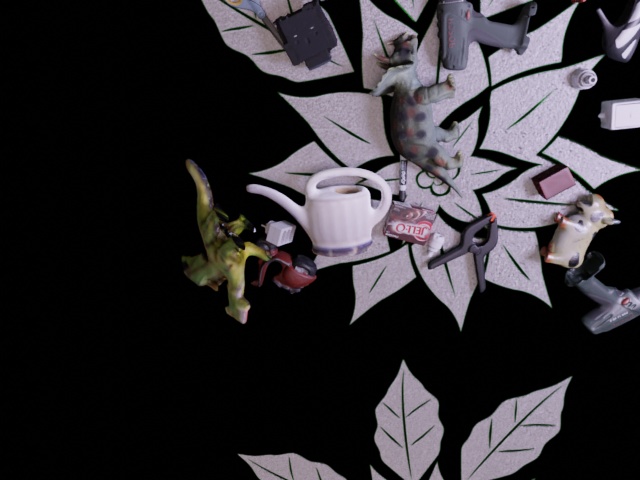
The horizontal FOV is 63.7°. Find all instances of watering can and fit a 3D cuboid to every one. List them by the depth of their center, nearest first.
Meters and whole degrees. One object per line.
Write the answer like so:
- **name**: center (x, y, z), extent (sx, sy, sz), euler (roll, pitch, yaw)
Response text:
- **watering can**: center (0.004, -0.064, 1.263), extent (0.347, 0.221, 0.105), euler (-5, 19, 2)

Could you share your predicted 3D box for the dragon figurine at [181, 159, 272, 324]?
- **dragon figurine**: center (-0.277, 0.021, 1.296), extent (0.239, 0.414, 0.123), euler (-42, -14, 26)
